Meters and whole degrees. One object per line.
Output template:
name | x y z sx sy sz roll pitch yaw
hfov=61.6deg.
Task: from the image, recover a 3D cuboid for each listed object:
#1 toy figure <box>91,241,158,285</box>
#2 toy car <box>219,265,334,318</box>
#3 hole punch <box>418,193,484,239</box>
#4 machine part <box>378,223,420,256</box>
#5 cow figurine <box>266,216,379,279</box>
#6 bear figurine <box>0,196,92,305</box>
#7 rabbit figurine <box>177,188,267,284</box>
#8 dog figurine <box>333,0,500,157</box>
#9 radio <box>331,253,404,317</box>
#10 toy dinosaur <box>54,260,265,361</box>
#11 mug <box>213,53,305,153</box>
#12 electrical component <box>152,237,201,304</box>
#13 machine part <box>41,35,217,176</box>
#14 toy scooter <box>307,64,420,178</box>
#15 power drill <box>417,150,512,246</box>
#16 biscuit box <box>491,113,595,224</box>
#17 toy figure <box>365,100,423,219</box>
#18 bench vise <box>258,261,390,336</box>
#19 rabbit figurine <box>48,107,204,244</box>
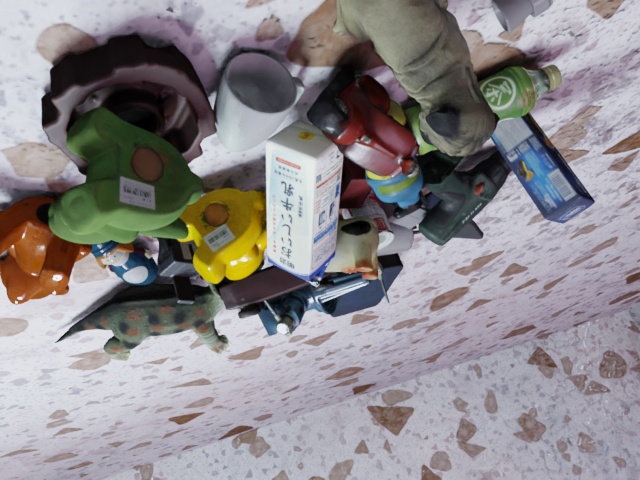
toy figure | -0.301 0.023 0.816 0.064 0.058 0.154 -57 155 -13
toy car | -0.070 0.067 0.916 0.202 0.089 0.053 -20 179 -15
hole punch | 0.253 -0.056 1.041 0.116 0.092 0.142 1 167 28
machine part | 0.086 -0.003 1.011 0.243 0.079 0.079 -8 151 -22
cow figurine | -0.002 -0.003 0.851 0.195 0.127 0.085 -1 159 21
bear figurine | -0.385 0.035 0.707 0.120 0.132 0.196 29 128 -19
rabbit figurine | -0.126 -0.006 0.803 0.162 0.122 0.173 -42 155 -18
dog figurine | 0.101 -0.187 0.545 0.172 0.191 0.121 10 140 -43
radio | 0.091 0.088 1.198 0.131 0.073 0.229 -13 154 -17
toy dinosaur | -0.287 0.125 0.961 0.405 0.131 0.192 -9 140 -12
mug | -0.075 -0.154 0.624 0.109 0.081 0.107 -31 174 -36
electrical component | -0.211 0.035 0.828 0.048 0.119 0.074 -37 147 31
machine part | -0.202 -0.136 0.580 0.179 0.056 0.179 -17 153 -9
toy scooter | 0.058 -0.130 0.614 0.135 0.184 0.075 35 117 -8
power drill | 0.235 -0.110 0.889 0.232 0.086 0.207 -50 149 2
biscuit box | 0.327 -0.121 0.815 0.063 0.203 0.059 7 140 -45
toy figure | 0.098 -0.116 0.759 0.089 0.082 0.180 -37 124 -1
bench vise | 0.002 0.095 1.020 0.241 0.128 0.223 -19 -175 18
rabbit figurine | -0.218 -0.049 0.578 0.170 0.121 0.159 -21 166 39
